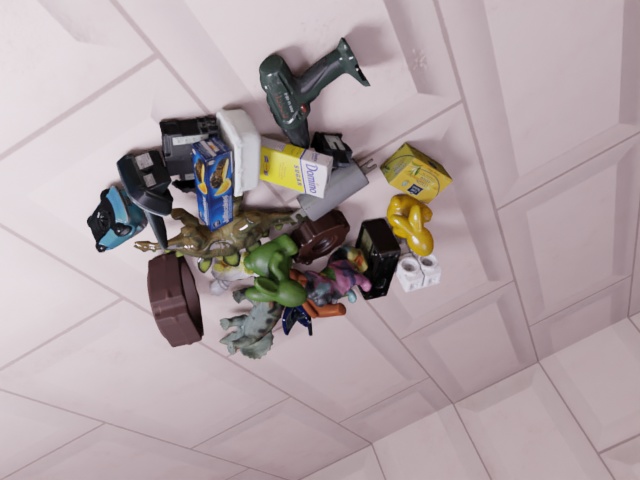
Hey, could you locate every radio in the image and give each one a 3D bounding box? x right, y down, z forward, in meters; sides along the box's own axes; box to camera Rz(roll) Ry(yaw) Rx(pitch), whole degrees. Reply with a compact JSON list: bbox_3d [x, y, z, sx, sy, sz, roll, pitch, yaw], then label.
[{"bbox_3d":[0.156,0.062,1.545,0.073,0.131,0.229,-11,141,-17],"label":"radio"}]

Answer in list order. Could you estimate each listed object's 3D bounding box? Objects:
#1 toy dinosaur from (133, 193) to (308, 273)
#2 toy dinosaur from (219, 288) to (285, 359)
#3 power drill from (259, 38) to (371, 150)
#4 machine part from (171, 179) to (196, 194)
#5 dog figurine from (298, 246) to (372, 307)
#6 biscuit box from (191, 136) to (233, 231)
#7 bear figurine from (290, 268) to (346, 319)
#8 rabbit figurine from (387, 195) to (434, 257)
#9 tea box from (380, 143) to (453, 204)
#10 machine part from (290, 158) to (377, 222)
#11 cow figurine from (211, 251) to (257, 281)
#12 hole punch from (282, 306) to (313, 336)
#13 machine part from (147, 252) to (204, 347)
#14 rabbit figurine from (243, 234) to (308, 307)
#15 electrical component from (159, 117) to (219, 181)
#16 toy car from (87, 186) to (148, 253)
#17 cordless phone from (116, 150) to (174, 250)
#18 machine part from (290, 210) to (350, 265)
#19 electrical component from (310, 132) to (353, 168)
[{"bbox_3d":[-0.205,-0.022,1.297,0.471,0.105,0.198,-12,149,-21],"label":"toy dinosaur"},{"bbox_3d":[-0.172,0.214,1.584,0.192,0.131,0.404,0,131,-51],"label":"toy dinosaur"},{"bbox_3d":[-0.006,-0.300,1.091,0.207,0.086,0.231,-24,140,13],"label":"power drill"},{"bbox_3d":[-0.250,-0.121,1.184,0.139,0.084,0.039,-6,106,-34],"label":"machine part"},{"bbox_3d":[0.025,0.094,1.456,0.219,0.191,0.108,10,146,-36],"label":"dog figurine"},{"bbox_3d":[-0.219,-0.111,1.106,0.059,0.063,0.202,-28,146,-27],"label":"biscuit box"},{"bbox_3d":[-0.025,0.137,1.523,0.132,0.120,0.195,-20,131,28],"label":"bear figurine"},{"bbox_3d":[0.256,-0.039,1.445,0.122,0.173,0.162,-24,146,8],"label":"rabbit figurine"},{"bbox_3d":[0.247,-0.167,1.372,0.169,0.068,0.098,18,126,-41],"label":"tea box"},{"bbox_3d":[0.031,-0.121,1.302,0.243,0.079,0.079,-33,141,7],"label":"machine part"},{"bbox_3d":[-0.202,0.078,1.422,0.167,0.068,0.098,5,151,-13],"label":"cow figurine"},{"bbox_3d":[-0.069,0.226,1.644,0.092,0.116,0.142,-5,143,2],"label":"hole punch"},{"bbox_3d":[-0.358,0.146,1.331,0.087,0.202,0.200,-15,141,-6],"label":"machine part"},{"bbox_3d":[-0.101,0.090,1.315,0.159,0.170,0.121,-19,156,-35],"label":"rabbit figurine"},{"bbox_3d":[-0.266,-0.183,1.107,0.115,0.058,0.134,-7,140,-16],"label":"electrical component"},{"bbox_3d":[-0.428,-0.041,1.162,0.103,0.109,0.161,-7,152,-48],"label":"toy car"},{"bbox_3d":[-0.349,-0.078,1.115,0.089,0.147,0.184,-20,141,-19],"label":"cordless phone"},{"bbox_3d":[-0.003,-0.004,1.410,0.179,0.056,0.179,-28,158,-12],"label":"machine part"},{"bbox_3d":[0.033,-0.190,1.198,0.075,0.119,0.047,-3,138,-27],"label":"electrical component"}]
